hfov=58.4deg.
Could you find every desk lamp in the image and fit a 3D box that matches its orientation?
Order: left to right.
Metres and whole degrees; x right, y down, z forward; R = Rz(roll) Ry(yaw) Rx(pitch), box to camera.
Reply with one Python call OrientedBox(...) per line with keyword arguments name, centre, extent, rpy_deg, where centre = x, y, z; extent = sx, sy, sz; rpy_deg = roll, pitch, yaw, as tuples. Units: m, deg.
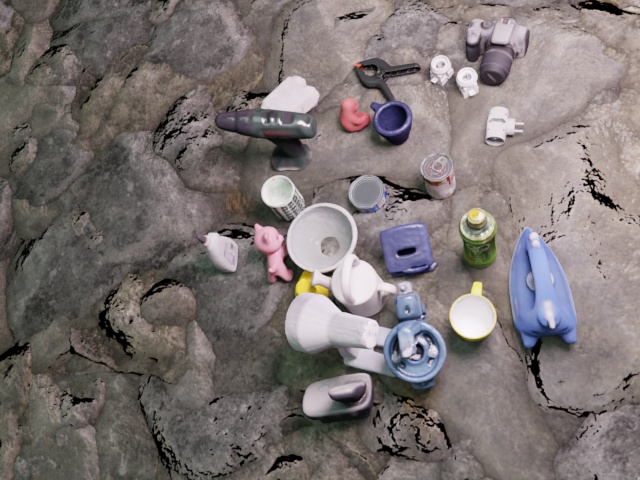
OrientedBox(name="desk lamp", centre=(0.055, 0.190, 1.153), extent=(0.202, 0.214, 0.118), rpy_deg=(10, 74, 20))

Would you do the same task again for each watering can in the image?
OrientedBox(name="watering can", centre=(0.067, 0.094, 1.195), extent=(0.172, 0.194, 0.101), rpy_deg=(-16, 67, 11))

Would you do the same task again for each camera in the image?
OrientedBox(name="camera", centre=(0.404, -0.445, 1.341), extent=(0.142, 0.101, 0.137), rpy_deg=(15, 76, 22))

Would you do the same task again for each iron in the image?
OrientedBox(name="iron", centre=(0.428, 0.073, 1.120), extent=(0.118, 0.142, 0.258), rpy_deg=(-9, 68, 14))

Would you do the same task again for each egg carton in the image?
OrientedBox(name="egg carton", centre=(-0.078, -0.348, 1.472), extent=(0.150, 0.069, 0.107), rpy_deg=(-44, 64, -2))

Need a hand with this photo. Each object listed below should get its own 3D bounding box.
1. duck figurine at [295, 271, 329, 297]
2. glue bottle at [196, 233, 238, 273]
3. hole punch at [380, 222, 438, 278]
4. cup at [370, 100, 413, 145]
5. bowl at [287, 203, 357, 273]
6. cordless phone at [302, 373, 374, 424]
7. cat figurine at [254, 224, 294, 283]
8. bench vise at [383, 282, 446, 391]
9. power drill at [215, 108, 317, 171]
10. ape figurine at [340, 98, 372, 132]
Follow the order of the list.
OrientedBox(name="duck figurine", centre=(-0.027, 0.111, 1.278), extent=(0.077, 0.086, 0.104), rpy_deg=(-8, 68, 14))
OrientedBox(name="glue bottle", centre=(-0.242, 0.018, 1.331), extent=(0.037, 0.173, 0.078), rpy_deg=(-3, 70, 17))
OrientedBox(name="hole punch", centre=(0.191, 0.023, 1.240), extent=(0.108, 0.091, 0.101), rpy_deg=(-13, 67, 13))
OrientedBox(name="cup", centre=(0.168, -0.274, 1.354), extent=(0.092, 0.095, 0.117), rpy_deg=(-47, 64, -3))
OrientedBox(name="bowl", centre=(0.012, 0.005, 1.311), extent=(0.167, 0.075, 0.167), rpy_deg=(-6, 69, 15))
OrientedBox(name="cordless phone", centre=(0.025, 0.308, 1.135), extent=(0.147, 0.185, 0.094), rpy_deg=(-16, 67, 11))
OrientedBox(name="cat figurine", centre=(-0.113, 0.025, 1.319), extent=(0.067, 0.118, 0.128), rpy_deg=(-13, 67, 13))
OrientedBox(name="bench vise", centre=(0.165, 0.182, 1.118), extent=(0.121, 0.220, 0.207), rpy_deg=(-28, 65, 6))
OrientedBox(name="power drill", centre=(-0.108, -0.243, 1.365), extent=(0.229, 0.209, 0.075), rpy_deg=(-1, 70, 17))
OrientedBox(name="ape figurine", centre=(0.078, -0.312, 1.398), extent=(0.076, 0.092, 0.077), rpy_deg=(-32, 64, 4))
